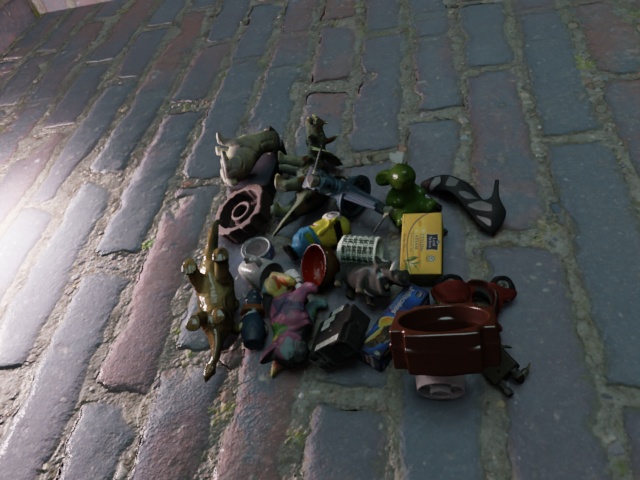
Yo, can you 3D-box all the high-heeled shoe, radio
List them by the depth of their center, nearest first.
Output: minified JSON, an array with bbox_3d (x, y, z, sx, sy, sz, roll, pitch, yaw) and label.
[{"bbox_3d":[0.361,-0.089,1.386,0.249,0.086,0.145,5,79,43],"label":"high-heeled shoe"},{"bbox_3d":[-0.186,-0.212,1.641,0.131,0.073,0.230,0,50,16],"label":"radio"}]

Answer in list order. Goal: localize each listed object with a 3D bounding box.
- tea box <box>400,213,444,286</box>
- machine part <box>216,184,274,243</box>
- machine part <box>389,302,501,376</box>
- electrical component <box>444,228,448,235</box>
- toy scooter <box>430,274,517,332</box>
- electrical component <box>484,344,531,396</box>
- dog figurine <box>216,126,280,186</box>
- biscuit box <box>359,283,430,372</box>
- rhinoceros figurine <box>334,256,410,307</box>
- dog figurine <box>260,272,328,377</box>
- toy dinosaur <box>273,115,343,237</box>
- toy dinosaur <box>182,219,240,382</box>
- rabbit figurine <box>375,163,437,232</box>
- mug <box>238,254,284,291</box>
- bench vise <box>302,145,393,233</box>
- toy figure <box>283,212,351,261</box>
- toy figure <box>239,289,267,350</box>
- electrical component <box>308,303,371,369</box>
[{"bbox_3d":[0.244,0.022,1.279,0.098,0.068,0.169,-3,57,15],"label":"tea box"},{"bbox_3d":[-0.213,-0.072,1.502,0.179,0.056,0.179,-21,44,22],"label":"machine part"},{"bbox_3d":[0.242,0.189,1.037,0.202,0.087,0.201,-7,7,16],"label":"machine part"},{"bbox_3d":[0.270,-0.016,1.356,0.094,0.021,0.063,-24,47,-7],"label":"electrical component"},{"bbox_3d":[0.334,0.139,1.161,0.184,0.075,0.135,-1,49,9],"label":"toy scooter"},{"bbox_3d":[0.366,0.250,1.070,0.078,0.045,0.102,-54,47,6],"label":"electrical component"},{"bbox_3d":[-0.196,-0.241,1.565,0.191,0.121,0.172,-9,81,-16],"label":"dog figurine"},{"bbox_3d":[0.164,0.186,1.174,0.059,0.062,0.203,25,60,32],"label":"biscuit box"},{"bbox_3d":[0.121,0.090,1.229,0.190,0.073,0.112,3,54,48],"label":"rhinoceros figurine"},{"bbox_3d":[-0.086,0.193,1.215,0.192,0.108,0.219,15,57,27],"label":"dog figurine"},{"bbox_3d":[-0.031,-0.162,1.522,0.192,0.131,0.405,2,58,1],"label":"toy dinosaur"},{"bbox_3d":[-0.250,0.109,1.268,0.105,0.198,0.471,-4,57,1],"label":"toy dinosaur"},{"bbox_3d":[0.219,-0.135,1.379,0.121,0.170,0.159,-23,47,-6],"label":"rabbit figurine"},{"bbox_3d":[-0.160,0.077,1.348,0.107,0.109,0.081,13,60,43],"label":"mug"},{"bbox_3d":[0.079,-0.119,1.384,0.241,0.223,0.129,29,88,36],"label":"bench vise"},{"bbox_3d":[-0.004,-0.005,1.386,0.180,0.089,0.082,-34,32,-12],"label":"toy figure"},{"bbox_3d":[-0.161,0.185,1.274,0.058,0.064,0.154,-36,38,25],"label":"toy figure"},{"bbox_3d":[0.045,0.200,1.154,0.115,0.058,0.134,-33,20,37],"label":"electrical component"}]
